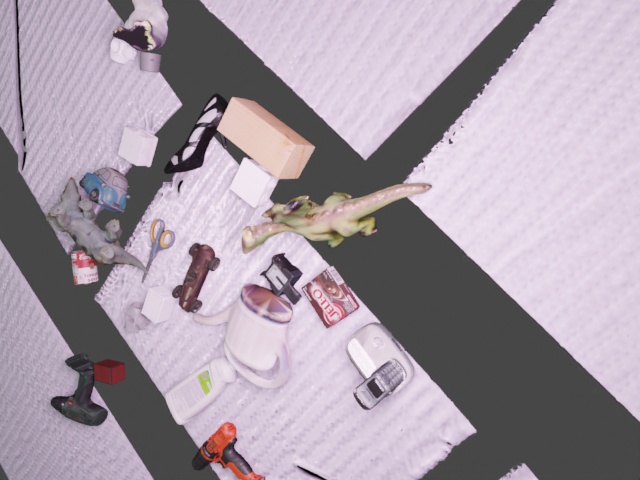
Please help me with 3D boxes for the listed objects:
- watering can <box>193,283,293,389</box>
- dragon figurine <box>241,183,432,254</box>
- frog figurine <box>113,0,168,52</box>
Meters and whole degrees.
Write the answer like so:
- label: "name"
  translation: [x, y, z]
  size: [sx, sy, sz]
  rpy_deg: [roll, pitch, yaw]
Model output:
- label: "watering can"
  translation: [-0.187, 0.205, 1.256]
  size: [0.351, 0.104, 0.222]
  rpy_deg: [32, 109, 33]
- label: "dragon figurine"
  translation: [0.003, -0.053, 1.052]
  size: [0.406, 0.243, 0.123]
  rpy_deg: [-23, 79, 31]
- label: "frog figurine"
  translation: [-0.459, -0.585, 1.368]
  size: [0.136, 0.121, 0.163]
  rpy_deg: [-20, 49, 37]
